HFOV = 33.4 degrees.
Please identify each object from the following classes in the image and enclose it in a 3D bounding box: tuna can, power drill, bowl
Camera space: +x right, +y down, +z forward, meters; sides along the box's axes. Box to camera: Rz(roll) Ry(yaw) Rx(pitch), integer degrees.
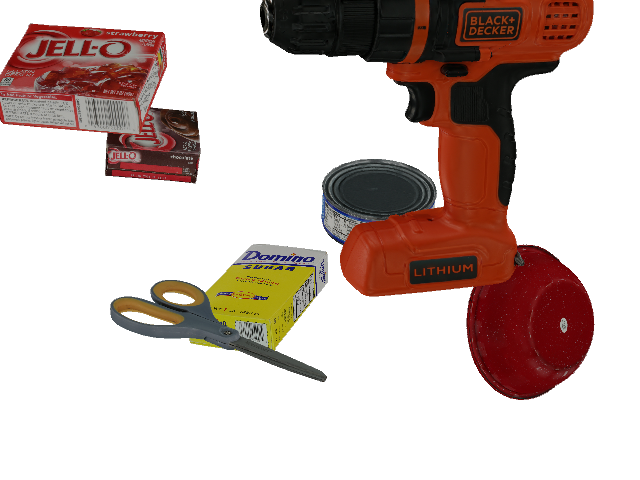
[{"bbox_3d":[0.043,-0.026,0.804,0.086,0.034,0.086,2,34,-1],"label":"tuna can"},{"bbox_3d":[0.054,-0.061,0.599,0.184,0.188,0.057,-4,30,-14],"label":"power drill"},{"bbox_3d":[0.227,0.084,1.086,0.161,0.162,0.055,0,-1,-33],"label":"bowl"}]

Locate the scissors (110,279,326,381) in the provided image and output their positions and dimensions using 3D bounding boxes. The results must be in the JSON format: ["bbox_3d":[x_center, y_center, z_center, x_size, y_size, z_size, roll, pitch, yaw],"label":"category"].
[{"bbox_3d":[-0.081,0.073,0.922,0.202,0.016,0.096,12,27,10],"label":"scissors"}]

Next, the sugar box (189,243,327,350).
[{"bbox_3d":[-0.062,0.057,1.133,0.093,0.048,0.176,6,27,17],"label":"sugar box"}]

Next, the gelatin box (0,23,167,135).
[{"bbox_3d":[-0.145,-0.100,0.650,0.089,0.030,0.073,5,43,5],"label":"gelatin box"}]

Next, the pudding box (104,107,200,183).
[{"bbox_3d":[-0.168,-0.098,1.069,0.090,0.039,0.113,5,25,-11],"label":"pudding box"}]
